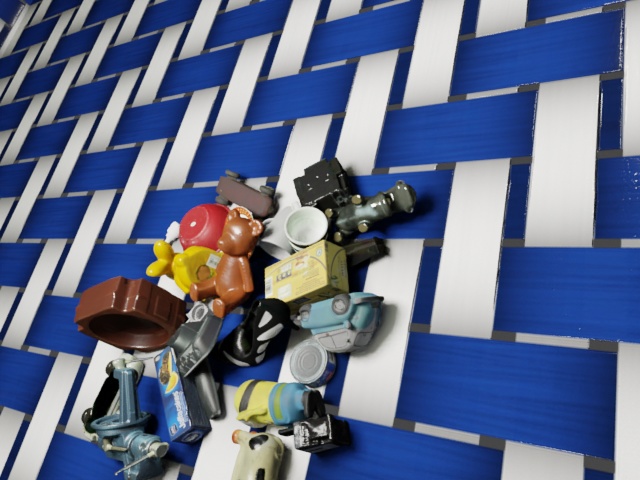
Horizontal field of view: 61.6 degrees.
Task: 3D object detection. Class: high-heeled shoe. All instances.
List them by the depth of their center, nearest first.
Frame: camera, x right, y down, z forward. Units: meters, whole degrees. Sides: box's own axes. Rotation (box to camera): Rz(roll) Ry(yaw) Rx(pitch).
[{"bbox_3d":[-0.154,0.182,1.054,0.249,0.145,0.086,-25,53,22],"label":"high-heeled shoe"}]

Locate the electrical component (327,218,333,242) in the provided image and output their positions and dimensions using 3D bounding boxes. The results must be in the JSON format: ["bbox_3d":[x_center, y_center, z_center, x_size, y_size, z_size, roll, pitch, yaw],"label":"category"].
[{"bbox_3d":[-0.002,-0.003,1.141,0.063,0.021,0.094,-5,62,30],"label":"electrical component"}]

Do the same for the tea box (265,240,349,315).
[{"bbox_3d":[-0.029,0.078,1.059,0.170,0.068,0.098,-24,57,36],"label":"tea box"}]

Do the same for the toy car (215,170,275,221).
[{"bbox_3d":[-0.180,-0.105,1.291,0.202,0.053,0.089,26,101,41],"label":"toy car"}]

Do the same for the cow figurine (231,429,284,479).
[{"bbox_3d":[-0.109,0.436,0.932,0.127,0.085,0.195,-7,60,37],"label":"cow figurine"}]

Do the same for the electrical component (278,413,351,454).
[{"bbox_3d":[-0.015,0.338,0.927,0.119,0.074,0.048,-20,55,18],"label":"electrical component"}]

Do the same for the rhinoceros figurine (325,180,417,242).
[{"bbox_3d":[0.101,-0.055,1.055,0.190,0.112,0.073,-23,84,38],"label":"rhinoceros figurine"}]

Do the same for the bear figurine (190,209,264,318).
[{"bbox_3d":[-0.190,0.043,1.126,0.120,0.132,0.195,28,122,32],"label":"bear figurine"}]

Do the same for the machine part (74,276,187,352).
[{"bbox_3d":[-0.413,0.166,1.189,0.201,0.200,0.087,-22,49,28],"label":"machine part"}]

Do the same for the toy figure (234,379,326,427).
[{"bbox_3d":[-0.077,0.298,0.988,0.180,0.082,0.089,-17,43,31],"label":"toy figure"}]

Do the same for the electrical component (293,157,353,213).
[{"bbox_3d":[0.006,-0.114,1.163,0.115,0.058,0.134,-26,46,10],"label":"electrical component"}]

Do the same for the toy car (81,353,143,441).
[{"bbox_3d":[-0.474,0.358,1.225,0.074,0.056,0.201,15,75,31],"label":"toy car"}]

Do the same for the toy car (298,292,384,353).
[{"bbox_3d":[0.041,0.154,0.978,0.162,0.109,0.103,-21,73,33],"label":"toy car"}]

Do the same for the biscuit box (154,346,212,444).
[{"bbox_3d":[-0.290,0.319,1.122,0.059,0.062,0.203,-38,50,12],"label":"biscuit box"}]

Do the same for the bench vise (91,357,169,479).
[{"bbox_3d":[-0.393,0.365,1.104,0.224,0.129,0.240,-13,81,52],"label":"bench vise"}]

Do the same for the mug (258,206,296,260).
[{"bbox_3d":[-0.081,-0.020,1.168,0.110,0.080,0.107,14,63,36],"label":"mug"}]

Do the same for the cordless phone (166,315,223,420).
[{"bbox_3d":[-0.228,0.258,1.072,0.146,0.089,0.184,-45,61,45],"label":"cordless phone"}]

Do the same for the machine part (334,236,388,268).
[{"bbox_3d":[0.065,0.030,1.070,0.139,0.039,0.084,-19,51,25],"label":"machine part"}]

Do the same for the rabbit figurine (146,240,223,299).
[{"bbox_3d":[-0.316,0.069,1.238,0.173,0.162,0.122,5,79,53],"label":"rabbit figurine"}]
